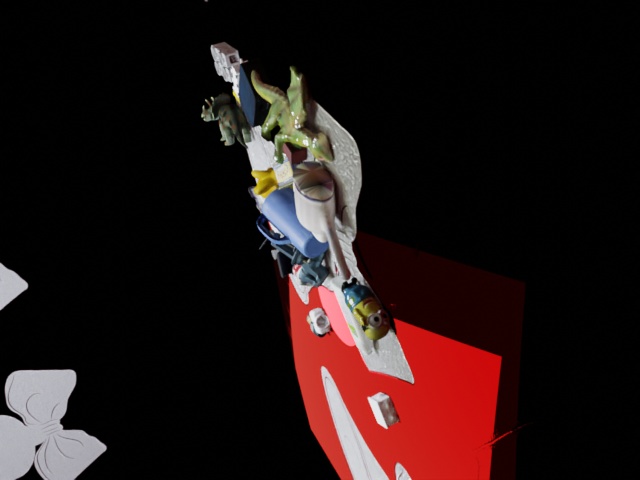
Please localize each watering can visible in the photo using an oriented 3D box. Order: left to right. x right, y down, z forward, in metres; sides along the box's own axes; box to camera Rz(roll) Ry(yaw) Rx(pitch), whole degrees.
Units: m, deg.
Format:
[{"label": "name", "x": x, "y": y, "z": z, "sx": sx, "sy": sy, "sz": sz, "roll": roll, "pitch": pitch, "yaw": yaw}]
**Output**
[{"label": "watering can", "x": 0.004, "y": -0.071, "z": 1.404, "sx": 0.219, "sy": 0.104, "sz": 0.354, "roll": 88, "pitch": 156, "yaw": -48}]

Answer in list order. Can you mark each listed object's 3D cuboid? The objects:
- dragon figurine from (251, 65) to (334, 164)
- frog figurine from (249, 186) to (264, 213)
[{"label": "dragon figurine", "x": -0.080, "y": -0.364, "z": 1.383, "sx": 0.415, "sy": 0.123, "sz": 0.238, "roll": 63, "pitch": 146, "yaw": 15}, {"label": "frog figurine", "x": -0.171, "y": -0.176, "z": 1.940, "sx": 0.158, "sy": 0.123, "sz": 0.137, "roll": -14, "pitch": 89, "yaw": 38}]
